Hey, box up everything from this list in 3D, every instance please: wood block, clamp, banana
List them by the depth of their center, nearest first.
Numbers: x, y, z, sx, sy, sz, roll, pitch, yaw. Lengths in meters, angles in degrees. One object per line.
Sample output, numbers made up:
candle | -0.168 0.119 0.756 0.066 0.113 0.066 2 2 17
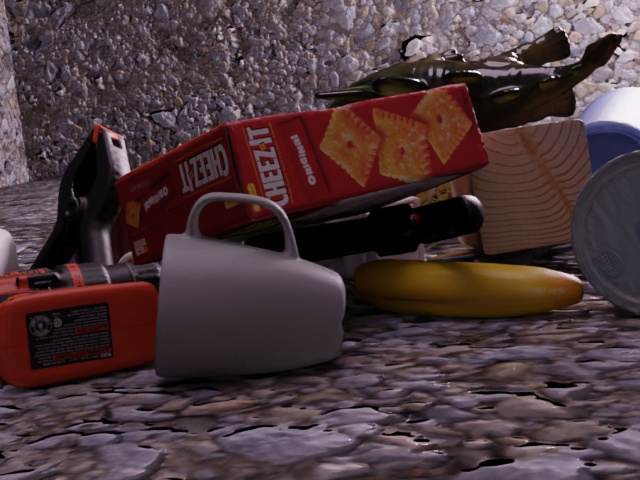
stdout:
banana | 0.084 0.030 0.738 0.069 0.037 0.198 -15 11 -38
clamp | 0.043 -0.005 0.774 0.165 0.036 0.210 -9 -1 12
wood block | 0.160 -0.043 0.881 0.090 0.091 0.206 -9 2 3
clamp | -0.197 -0.015 0.921 0.120 0.171 0.039 12 -7 37

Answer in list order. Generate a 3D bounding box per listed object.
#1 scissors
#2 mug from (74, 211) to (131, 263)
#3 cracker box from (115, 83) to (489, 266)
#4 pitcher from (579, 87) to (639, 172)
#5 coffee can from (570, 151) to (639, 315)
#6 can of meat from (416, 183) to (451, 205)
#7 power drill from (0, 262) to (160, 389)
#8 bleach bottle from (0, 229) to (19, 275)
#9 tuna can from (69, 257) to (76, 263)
scissors | 0.187 0.008 0.906 0.201 0.016 0.096 -9 7 -21
mug | -0.168 0.005 0.978 0.117 0.081 0.093 -5 7 6
cracker box | -0.014 -0.048 0.761 0.213 0.072 0.164 -14 -3 -37
pitcher | 0.323 -0.092 1.120 0.145 0.149 0.242 8 15 19
coffee can | 0.236 -0.014 0.699 0.103 0.103 0.140 -1 8 33
can of meat | 0.135 -0.049 1.133 0.102 0.084 0.057 -7 7 -3
power drill | -0.168 0.050 0.733 0.184 0.057 0.188 -10 6 -24
bleach bottle | -0.364 0.042 0.940 0.103 0.068 0.250 -5 9 12
tuna can | -0.237 0.017 1.133 0.086 0.034 0.086 -6 7 1
